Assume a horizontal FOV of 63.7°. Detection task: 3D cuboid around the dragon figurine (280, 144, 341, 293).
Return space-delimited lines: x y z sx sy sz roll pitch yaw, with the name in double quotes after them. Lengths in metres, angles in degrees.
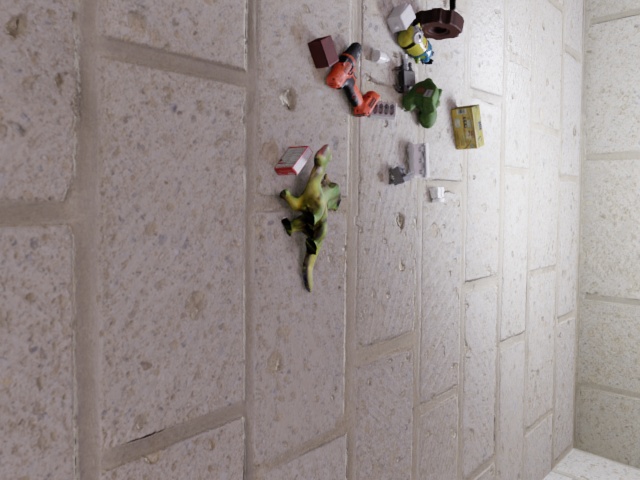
0.004 -0.074 1.467 0.247 0.123 0.401 -41 137 -45 "dragon figurine"
